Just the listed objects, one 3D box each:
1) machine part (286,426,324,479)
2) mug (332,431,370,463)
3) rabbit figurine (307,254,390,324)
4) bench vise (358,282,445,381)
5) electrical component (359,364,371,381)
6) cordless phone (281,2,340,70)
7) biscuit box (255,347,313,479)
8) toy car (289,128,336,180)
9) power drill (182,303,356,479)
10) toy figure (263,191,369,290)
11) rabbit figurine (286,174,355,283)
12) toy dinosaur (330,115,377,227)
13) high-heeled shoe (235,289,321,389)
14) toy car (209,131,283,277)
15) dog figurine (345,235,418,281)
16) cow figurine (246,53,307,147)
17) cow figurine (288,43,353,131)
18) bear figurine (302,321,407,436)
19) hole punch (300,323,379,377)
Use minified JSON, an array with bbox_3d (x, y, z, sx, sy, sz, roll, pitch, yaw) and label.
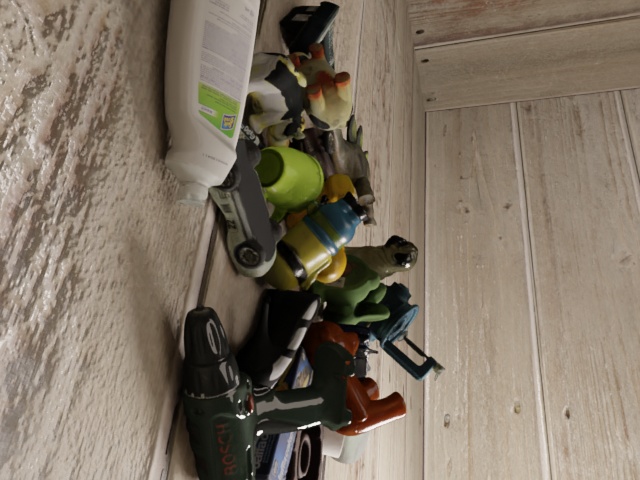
[{"bbox_3d":[-0.040,0.329,0.823,0.179,0.056,0.179,-2,90,-74],"label":"machine part"},{"bbox_3d":[0.055,0.355,1.044,0.110,0.081,0.107,-120,-140,-49],"label":"mug"},{"bbox_3d":[0.053,0.109,1.048,0.170,0.159,0.121,92,-1,-47],"label":"rabbit figurine"},{"bbox_3d":[0.150,0.216,1.139,0.223,0.241,0.128,-45,155,-11],"label":"bench vise"},{"bbox_3d":[0.059,0.254,1.044,0.119,0.075,0.047,58,1,28],"label":"electrical component"},{"bbox_3d":[-0.005,-0.335,1.004,0.147,0.089,0.184,-71,157,-51],"label":"cordless phone"},{"bbox_3d":[-0.064,0.243,0.741,0.203,0.063,0.059,-74,154,-48],"label":"biscuit box"},{"bbox_3d":[-0.003,-0.119,0.954,0.202,0.089,0.053,65,24,-55],"label":"toy car"},{"bbox_3d":[-0.057,0.173,0.618,0.207,0.086,0.231,-7,102,-43],"label":"power drill"},{"bbox_3d":[-0.012,-0.001,0.795,0.082,0.180,0.089,52,3,29],"label":"toy figure"},{"bbox_3d":[-0.002,-0.003,0.903,0.162,0.122,0.173,98,-16,-59],"label":"rabbit figurine"},{"bbox_3d":[0.058,-0.155,1.156,0.470,0.105,0.198,69,16,-69],"label":"toy dinosaur"},{"bbox_3d":[-0.055,0.149,0.775,0.248,0.086,0.145,3,94,-74],"label":"high-heeled shoe"},{"bbox_3d":[-0.099,-0.044,0.688,0.073,0.056,0.201,-59,142,-51],"label":"toy car"},{"bbox_3d":[0.123,0.063,1.172,0.172,0.191,0.121,50,41,-66],"label":"dog figurine"},{"bbox_3d":[-0.056,-0.194,0.770,0.167,0.098,0.068,58,21,-58],"label":"cow figurine"},{"bbox_3d":[-0.009,-0.244,0.871,0.195,0.085,0.127,57,-12,41],"label":"cow figurine"},{"bbox_3d":[0.044,0.205,0.864,0.132,0.120,0.195,-18,100,-27],"label":"bear figurine"},{"bbox_3d":[0.038,0.185,0.985,0.115,0.142,0.092,88,11,-53],"label":"hole punch"}]
